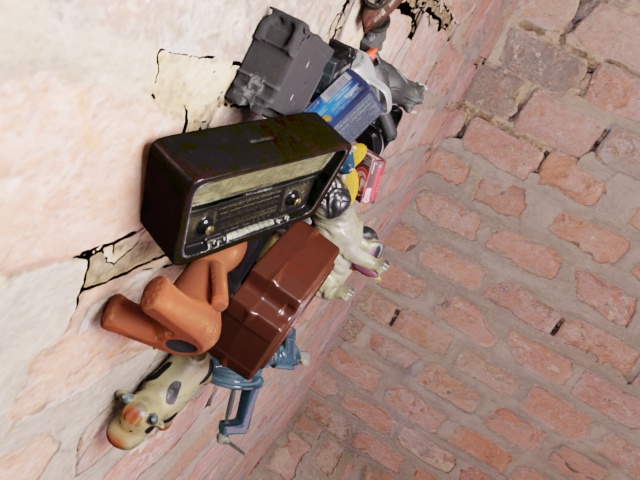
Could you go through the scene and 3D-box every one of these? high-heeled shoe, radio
[{"bbox_3d":[0.136,-0.238,1.116,0.145,0.086,0.249,-39,-171,1],"label":"high-heeled shoe"},{"bbox_3d":[-0.081,-0.062,0.603,0.229,0.073,0.131,-21,150,-42],"label":"radio"}]

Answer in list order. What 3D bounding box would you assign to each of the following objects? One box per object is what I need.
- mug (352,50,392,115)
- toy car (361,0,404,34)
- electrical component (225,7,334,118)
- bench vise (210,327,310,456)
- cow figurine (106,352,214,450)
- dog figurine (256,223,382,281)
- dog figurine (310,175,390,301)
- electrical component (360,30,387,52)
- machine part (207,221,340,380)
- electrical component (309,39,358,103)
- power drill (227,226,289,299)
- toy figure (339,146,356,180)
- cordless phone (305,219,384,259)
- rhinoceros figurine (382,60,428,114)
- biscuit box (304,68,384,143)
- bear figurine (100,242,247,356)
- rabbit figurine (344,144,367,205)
[{"bbox_3d":[0.061,-0.240,0.847,0.081,0.110,0.107,-49,151,-19],"label":"mug"},{"bbox_3d":[0.125,-0.406,0.821,0.202,0.053,0.089,-60,171,-3],"label":"toy car"},{"bbox_3d":[-0.040,-0.197,0.640,0.115,0.058,0.134,-60,167,13],"label":"electrical component"},{"bbox_3d":[-0.133,0.260,0.998,0.223,0.129,0.240,12,92,-39],"label":"bench vise"},{"bbox_3d":[-0.239,0.235,0.817,0.195,0.085,0.127,-46,168,-40],"label":"cow figurine"},{"bbox_3d":[0.009,0.038,1.024,0.191,0.219,0.108,-59,164,-4],"label":"dog figurine"},{"bbox_3d":[-0.001,-0.005,0.869,0.172,0.190,0.121,-39,-151,1],"label":"dog figurine"},{"bbox_3d":[0.092,-0.340,0.911,0.063,0.021,0.094,-56,167,-14],"label":"electrical component"},{"bbox_3d":[-0.062,0.086,0.773,0.201,0.087,0.201,-49,173,-49],"label":"machine part"},{"bbox_3d":[0.000,-0.229,0.751,0.119,0.048,0.074,-47,162,-50],"label":"electrical component"},{"bbox_3d":[-0.123,0.036,0.850,0.207,0.086,0.232,-51,167,-8],"label":"power drill"},{"bbox_3d":[0.017,-0.148,0.820,0.155,0.058,0.064,-105,-179,-50],"label":"toy figure"},{"bbox_3d":[0.029,0.019,1.138,0.146,0.184,0.088,-60,172,3],"label":"cordless phone"},{"bbox_3d":[0.150,-0.296,1.043,0.190,0.112,0.073,-11,129,-63],"label":"rhinoceros figurine"},{"bbox_3d":[-0.006,-0.140,0.746,0.202,0.059,0.062,-42,148,6],"label":"biscuit box"},{"bbox_3d":[-0.155,0.033,0.649,0.131,0.120,0.196,38,48,-38],"label":"bear figurine"},{"bbox_3d":[0.012,-0.115,0.987,0.173,0.122,0.162,-79,-170,-85],"label":"rabbit figurine"}]
